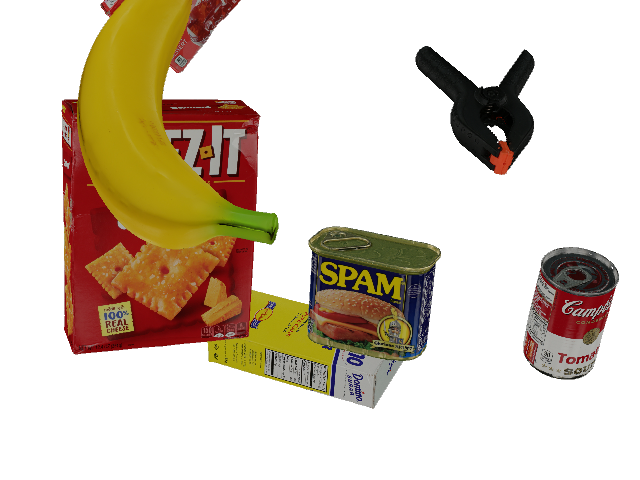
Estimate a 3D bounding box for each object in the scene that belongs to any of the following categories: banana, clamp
[{"bbox_3d":[-0.075,-0.058,0.479,0.069,0.037,0.198,-6,46,-17],"label":"banana"},{"bbox_3d":[0.151,-0.134,1.029,0.120,0.039,0.171,3,44,3],"label":"clamp"}]

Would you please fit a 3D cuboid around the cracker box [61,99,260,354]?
[{"bbox_3d":[-0.142,-0.013,0.942,0.164,0.214,0.072,-3,19,-21],"label":"cracker box"}]

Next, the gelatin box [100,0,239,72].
[{"bbox_3d":[-0.106,-0.182,0.792,0.073,0.089,0.030,38,6,-32],"label":"gelatin box"}]

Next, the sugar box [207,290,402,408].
[{"bbox_3d":[-0.013,0.102,1.047,0.176,0.048,0.093,11,29,19],"label":"sugar box"}]

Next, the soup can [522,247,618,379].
[{"bbox_3d":[0.224,0.067,0.964,0.068,0.102,0.068,3,35,-2],"label":"soup can"}]

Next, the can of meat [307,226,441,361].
[{"bbox_3d":[0.040,0.043,0.850,0.102,0.084,0.057,12,23,19],"label":"can of meat"}]
